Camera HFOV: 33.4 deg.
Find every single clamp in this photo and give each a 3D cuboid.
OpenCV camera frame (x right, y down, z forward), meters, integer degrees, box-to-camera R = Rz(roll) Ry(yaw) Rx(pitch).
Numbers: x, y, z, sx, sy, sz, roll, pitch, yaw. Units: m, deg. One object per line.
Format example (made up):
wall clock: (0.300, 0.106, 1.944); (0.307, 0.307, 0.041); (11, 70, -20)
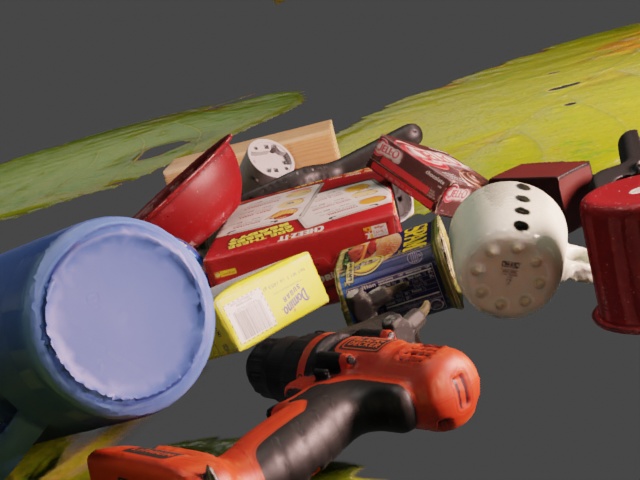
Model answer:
clamp: (-0.002, -0.057, 1.165); (0.209, 0.036, 0.165); (-22, -13, -21)
clamp: (0.275, -0.053, 0.912); (0.171, 0.039, 0.120); (-22, 27, -36)

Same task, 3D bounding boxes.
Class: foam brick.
foam brick: (0.196, -0.038, 0.938); (0.051, 0.053, 0.078); (-25, 16, -37)

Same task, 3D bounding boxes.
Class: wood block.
wood block: (-0.076, -0.074, 1.308); (0.206, 0.091, 0.090); (-13, 14, 5)

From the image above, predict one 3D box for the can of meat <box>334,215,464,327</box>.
can of meat: (0.060, 0.028, 0.806); (0.084, 0.057, 0.102); (-18, 12, 11)

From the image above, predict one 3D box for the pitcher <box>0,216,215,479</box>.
pitcher: (-0.164, 0.069, 0.647); (0.144, 0.149, 0.243); (-13, -3, -32)

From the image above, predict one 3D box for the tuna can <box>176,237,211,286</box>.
tuna can: (-0.133, 0.040, 0.911); (0.086, 0.086, 0.033); (-6, 15, 34)

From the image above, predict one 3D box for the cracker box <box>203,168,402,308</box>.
cracker box: (-0.006, 0.001, 0.965); (0.164, 0.072, 0.213); (-14, 14, 6)

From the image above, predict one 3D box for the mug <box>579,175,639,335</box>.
mug: (0.224, 0.003, 0.676); (0.117, 0.081, 0.093); (-11, 14, 19)

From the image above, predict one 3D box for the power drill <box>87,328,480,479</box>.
power drill: (-0.031, 0.103, 0.596); (0.187, 0.057, 0.185); (-27, 14, -37)

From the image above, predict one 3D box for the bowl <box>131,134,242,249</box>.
bowl: (-0.125, -0.025, 0.990); (0.162, 0.055, 0.162); (-41, 10, 8)

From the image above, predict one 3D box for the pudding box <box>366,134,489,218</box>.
pudding box: (0.109, -0.054, 0.973); (0.090, 0.039, 0.113); (39, 17, 33)

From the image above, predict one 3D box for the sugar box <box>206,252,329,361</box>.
sugar box: (-0.085, 0.062, 0.782); (0.093, 0.048, 0.177); (-26, 1, -41)
